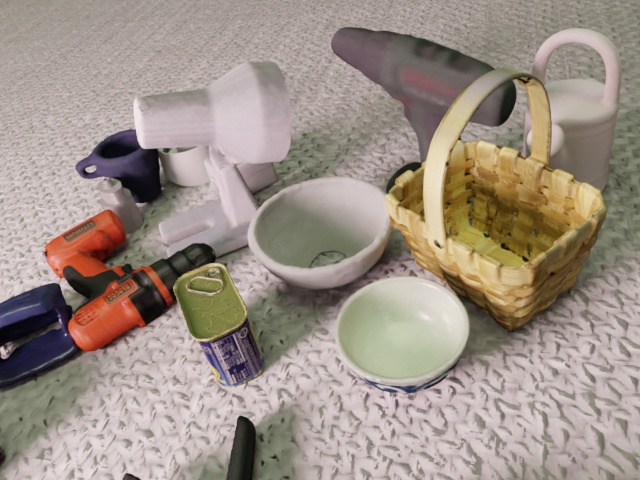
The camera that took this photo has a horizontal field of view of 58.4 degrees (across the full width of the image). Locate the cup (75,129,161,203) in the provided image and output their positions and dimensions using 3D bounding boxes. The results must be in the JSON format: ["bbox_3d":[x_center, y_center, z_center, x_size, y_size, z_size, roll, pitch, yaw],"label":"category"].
[{"bbox_3d":[-0.283,-0.096,0.836,0.118,0.095,0.091,-25,41,-13],"label":"cup"}]

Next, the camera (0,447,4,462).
[{"bbox_3d":[-0.395,0.206,0.511,0.142,0.101,0.137,5,44,21],"label":"camera"}]

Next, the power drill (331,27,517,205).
[{"bbox_3d":[0.120,-0.147,0.697,0.228,0.209,0.076,19,50,33],"label":"power drill"}]

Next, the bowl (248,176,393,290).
[{"bbox_3d":[0.006,0.002,0.659,0.167,0.075,0.167,-7,40,7],"label":"bowl"}]

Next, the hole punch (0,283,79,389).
[{"bbox_3d":[-0.338,0.092,0.636,0.109,0.091,0.100,-25,42,-14],"label":"hole punch"}]

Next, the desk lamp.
[{"bbox_3d":[-0.124,-0.096,0.700,0.203,0.214,0.117,-23,41,-12],"label":"desk lamp"}]

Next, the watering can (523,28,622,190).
[{"bbox_3d":[0.288,-0.142,0.657,0.100,0.194,0.173,1,42,17],"label":"watering can"}]
